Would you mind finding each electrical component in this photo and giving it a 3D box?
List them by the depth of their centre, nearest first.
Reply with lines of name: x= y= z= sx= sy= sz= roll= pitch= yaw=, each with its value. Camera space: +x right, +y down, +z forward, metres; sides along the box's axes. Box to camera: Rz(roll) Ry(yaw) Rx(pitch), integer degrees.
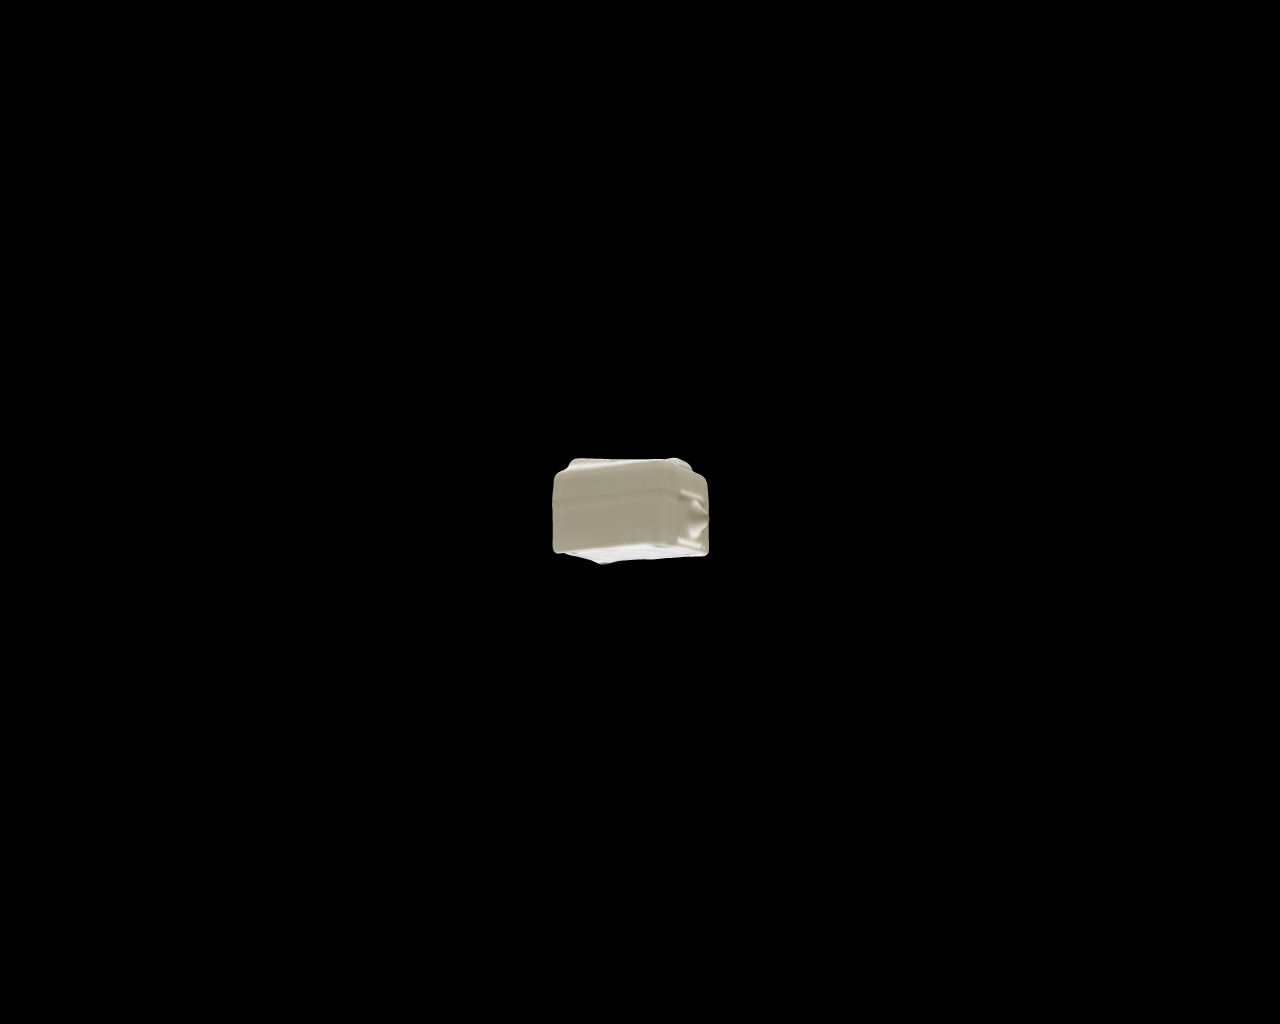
electrical component: x=0.001 y=-0.003 z=0.650 sx=0.096 sy=0.061 sz=0.062 roll=-5 pitch=-11 yaw=28
